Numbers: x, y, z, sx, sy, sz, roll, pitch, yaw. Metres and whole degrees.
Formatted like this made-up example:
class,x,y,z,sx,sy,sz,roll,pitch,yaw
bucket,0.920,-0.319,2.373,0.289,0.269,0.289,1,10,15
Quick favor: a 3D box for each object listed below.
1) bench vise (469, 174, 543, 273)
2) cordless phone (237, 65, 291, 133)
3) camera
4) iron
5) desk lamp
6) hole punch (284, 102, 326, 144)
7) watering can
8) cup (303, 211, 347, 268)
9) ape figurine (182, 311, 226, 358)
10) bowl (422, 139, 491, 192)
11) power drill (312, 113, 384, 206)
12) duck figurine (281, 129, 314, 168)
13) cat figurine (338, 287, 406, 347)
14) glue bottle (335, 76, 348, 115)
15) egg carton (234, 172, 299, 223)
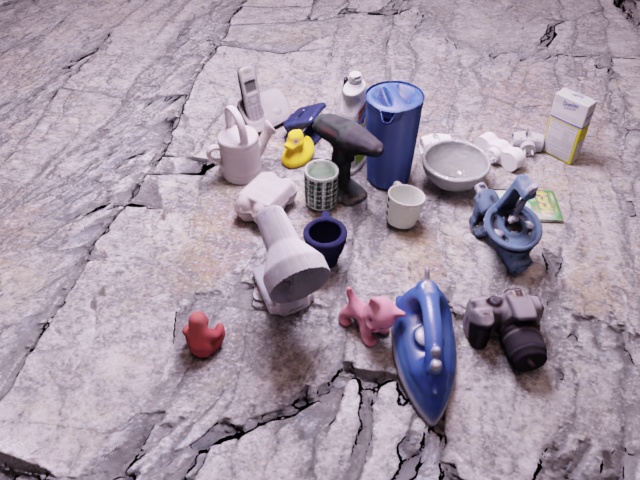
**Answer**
class,x,y,z,sx,sy,sz,roll,pitch,yaw
bench vise,0.378,-0.063,1.194,0.122,0.220,0.206,-28,51,-24
cordless phone,-0.156,-0.395,1.554,0.148,0.185,0.094,-32,53,-27
camera,0.351,0.165,1.051,0.143,0.101,0.136,-4,45,-3
iron,0.194,0.178,1.011,0.118,0.141,0.258,0,45,1
desk lamp,-0.067,0.052,1.089,0.118,0.214,0.202,-18,48,-16
hole punch,-0.042,-0.323,1.548,0.101,0.091,0.109,17,48,17
watering can,-0.193,-0.244,1.398,0.100,0.194,0.173,30,53,27
cup,0.011,0.004,1.219,0.091,0.095,0.117,0,45,1
ape figurine,-0.220,0.168,1.062,0.077,0.092,0.076,10,46,11
bowl,0.328,-0.170,1.403,0.167,0.075,0.167,0,45,1
power drill,0.065,-0.189,1.331,0.076,0.208,0.228,-28,51,-24
duck figurine,-0.058,-0.246,1.476,0.077,0.086,0.105,28,52,26
cat figurine,0.095,0.134,1.074,0.127,0.118,0.067,35,55,30
glue bottle,0.069,-0.354,1.519,0.037,0.173,0.078,29,52,27
egg carton,-0.125,-0.097,1.340,0.107,0.069,0.150,22,50,21
